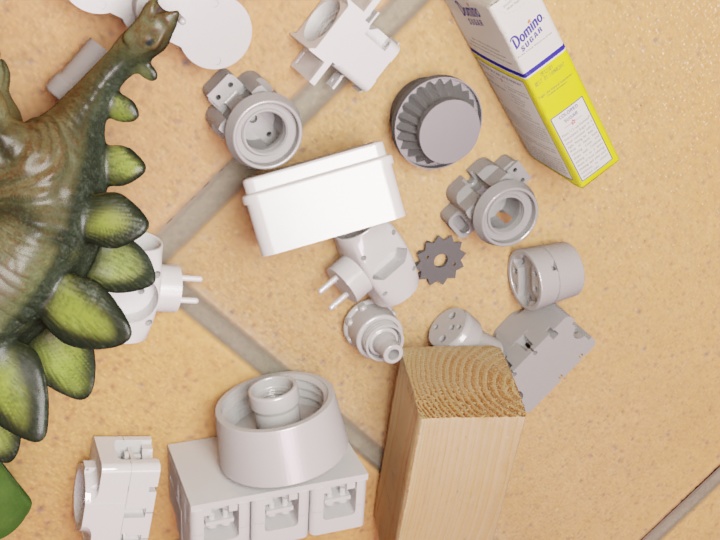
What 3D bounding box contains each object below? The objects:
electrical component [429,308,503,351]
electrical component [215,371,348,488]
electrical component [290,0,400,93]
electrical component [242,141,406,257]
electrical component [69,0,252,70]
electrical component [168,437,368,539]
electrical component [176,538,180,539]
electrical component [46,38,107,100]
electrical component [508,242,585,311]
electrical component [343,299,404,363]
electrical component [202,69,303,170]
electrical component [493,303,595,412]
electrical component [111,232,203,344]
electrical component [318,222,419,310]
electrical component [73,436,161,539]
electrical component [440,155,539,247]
[{"bbox_3d":[0.094,0.065,0.952,0.045,0.045,0.055,-47,123,4],"label":"electrical component"},{"bbox_3d":[-0.067,0.122,0.878,0.108,0.108,0.060,-15,113,-16],"label":"electrical component"},{"bbox_3d":[-0.009,-0.169,0.794,0.064,0.042,0.081,33,100,-36],"label":"electrical component"},{"bbox_3d":[-0.029,-0.055,0.806,0.113,0.078,0.057,-16,97,-3],"label":"electrical component"},{"bbox_3d":[-0.134,-0.177,0.717,0.138,0.073,0.052,22,105,-30],"label":"electrical component"},{"bbox_3d":[-0.080,0.186,0.912,0.150,0.089,0.061,-7,117,-20],"label":"electrical component"},{"bbox_3d":[-0.109,0.322,0.985,0.105,0.060,0.186,-19,121,-14],"label":"electrical component"},{"bbox_3d":[-0.186,-0.131,0.740,0.040,0.040,0.046,39,90,-33],"label":"electrical component"},{"bbox_3d":[0.165,0.004,0.947,0.047,0.055,0.055,-13,119,-21],"label":"electrical component"},{"bbox_3d":[0.017,0.056,0.905,0.048,0.062,0.048,-10,118,-18],"label":"electrical component"},{"bbox_3d":[-0.075,-0.107,0.787,0.058,0.057,0.078,-45,123,3],"label":"electrical component"},{"bbox_3d":[0.157,0.072,0.976,0.089,0.055,0.050,-47,123,4],"label":"electrical component"},{"bbox_3d":[-0.160,0.013,0.819,0.079,0.044,0.077,4,113,-25],"label":"electrical component"},{"bbox_3d":[0.000,0.000,0.876,0.079,0.043,0.077,-41,124,-14],"label":"electrical component"},{"bbox_3d":[-0.202,0.185,0.883,0.056,0.050,0.089,4,113,-25],"label":"electrical component"},{"bbox_3d":[0.112,-0.054,0.893,0.078,0.057,0.058,-43,123,1],"label":"electrical component"}]
